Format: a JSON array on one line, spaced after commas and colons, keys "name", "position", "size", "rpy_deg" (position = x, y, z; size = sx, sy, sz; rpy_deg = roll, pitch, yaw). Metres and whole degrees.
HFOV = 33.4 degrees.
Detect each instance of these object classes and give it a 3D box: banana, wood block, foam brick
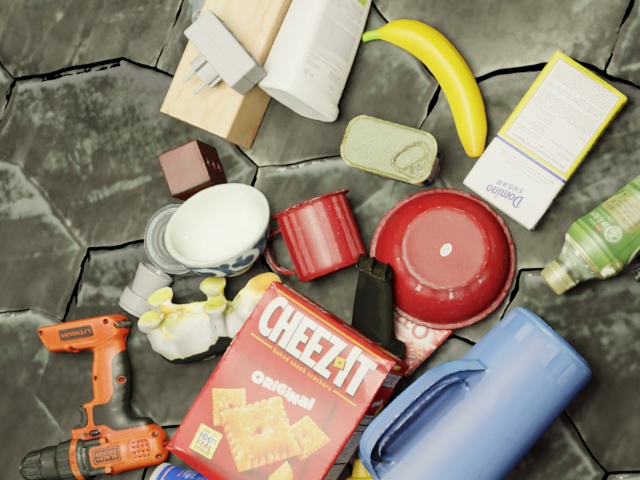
[{"name": "banana", "position": [0.135, -0.184, 1.201], "size": [0.198, 0.037, 0.070], "rpy_deg": [50, 118, 13]}, {"name": "wood block", "position": [-0.092, -0.221, 1.226], "size": [0.090, 0.090, 0.206], "rpy_deg": [23, 92, 14]}, {"name": "foam brick", "position": [-0.146, -0.079, 1.236], "size": [0.051, 0.078, 0.053], "rpy_deg": [-22, 84, 10]}]

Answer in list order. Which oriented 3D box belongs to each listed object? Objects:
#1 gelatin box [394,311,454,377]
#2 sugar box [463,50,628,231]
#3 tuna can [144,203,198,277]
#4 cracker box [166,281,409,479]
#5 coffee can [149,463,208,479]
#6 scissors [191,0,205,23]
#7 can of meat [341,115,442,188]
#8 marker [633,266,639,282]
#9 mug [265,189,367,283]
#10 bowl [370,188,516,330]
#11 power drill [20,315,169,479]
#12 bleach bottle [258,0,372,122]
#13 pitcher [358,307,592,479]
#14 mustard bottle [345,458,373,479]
[{"name": "gelatin box", "position": [0.092, 0.096, 1.192], "size": [0.073, 0.030, 0.089], "rpy_deg": [-45, 78, 6]}, {"name": "sugar box", "position": [0.245, -0.107, 1.164], "size": [0.093, 0.048, 0.176], "rpy_deg": [37, 98, 12]}, {"name": "tuna can", "position": [-0.163, 0.000, 1.256], "size": [0.086, 0.033, 0.086], "rpy_deg": [-1, 86, 13]}, {"name": "cracker box", "position": [-0.035, 0.176, 1.121], "size": [0.164, 0.072, 0.214], "rpy_deg": [33, 91, 19]}, {"name": "coffee can", "position": [-0.122, 0.315, 1.190], "size": [0.140, 0.102, 0.103], "rpy_deg": [11, 89, 13]}, {"name": "scissors", "position": [-0.126, -0.276, 1.275], "size": [0.096, 0.016, 0.202], "rpy_deg": [-8, 85, 13]}, {"name": "can of meat", "position": [0.082, -0.094, 1.180], "size": [0.102, 0.084, 0.057], "rpy_deg": [16, 90, 14]}, {"name": "marker", "position": [0.386, 0.006, 1.136], "size": [0.121, 0.020, 0.020], "rpy_deg": [-37, 79, 8]}, {"name": "mug", "position": [-0.008, 0.001, 1.195], "size": [0.117, 0.093, 0.081], "rpy_deg": [-21, 86, 18]}, {"name": "bowl", "position": [0.134, 0.014, 1.158], "size": [0.162, 0.055, 0.162], "rpy_deg": [-1, 77, 4]}, {"name": "power drill", "position": [-0.279, 0.189, 1.260], "size": [0.184, 0.057, 0.187], "rpy_deg": [-12, 86, 8]}, {"name": "bleach bottle", "position": [0.019, -0.268, 1.209], "size": [0.068, 0.102, 0.251], "rpy_deg": [18, 83, 42]}, {"name": "pitcher", "position": [0.160, 0.184, 1.114], "size": [0.145, 0.149, 0.243], "rpy_deg": [43, 92, 8]}, {"name": "mustard bottle", "position": [0.053, 0.336, 1.171], "size": [0.096, 0.058, 0.191], "rpy_deg": [-5, 85, 11]}]
